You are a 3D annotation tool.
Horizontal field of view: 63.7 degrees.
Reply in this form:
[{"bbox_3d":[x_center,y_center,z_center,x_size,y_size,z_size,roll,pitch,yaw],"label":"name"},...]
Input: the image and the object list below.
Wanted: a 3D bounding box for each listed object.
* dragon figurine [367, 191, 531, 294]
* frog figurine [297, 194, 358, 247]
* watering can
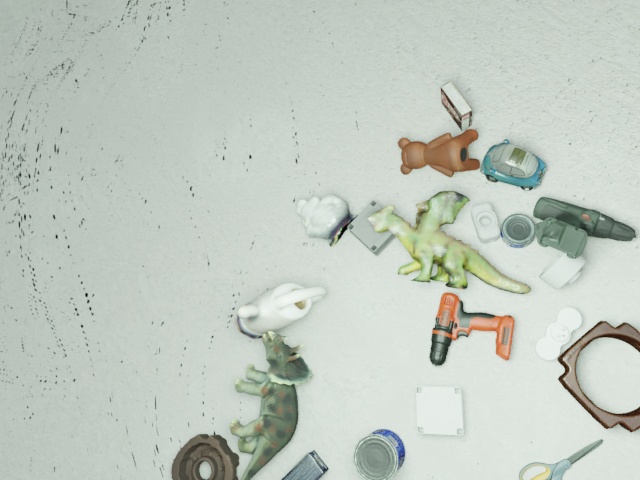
[{"bbox_3d":[0.320,-0.006,1.294,0.410,0.122,0.243,7,87,11],"label":"dragon figurine"},{"bbox_3d":[0.004,-0.072,1.431,0.160,0.123,0.136,37,106,11],"label":"frog figurine"},{"bbox_3d":[-0.131,0.177,1.294,0.221,0.349,0.105,-32,74,34],"label":"watering can"}]
